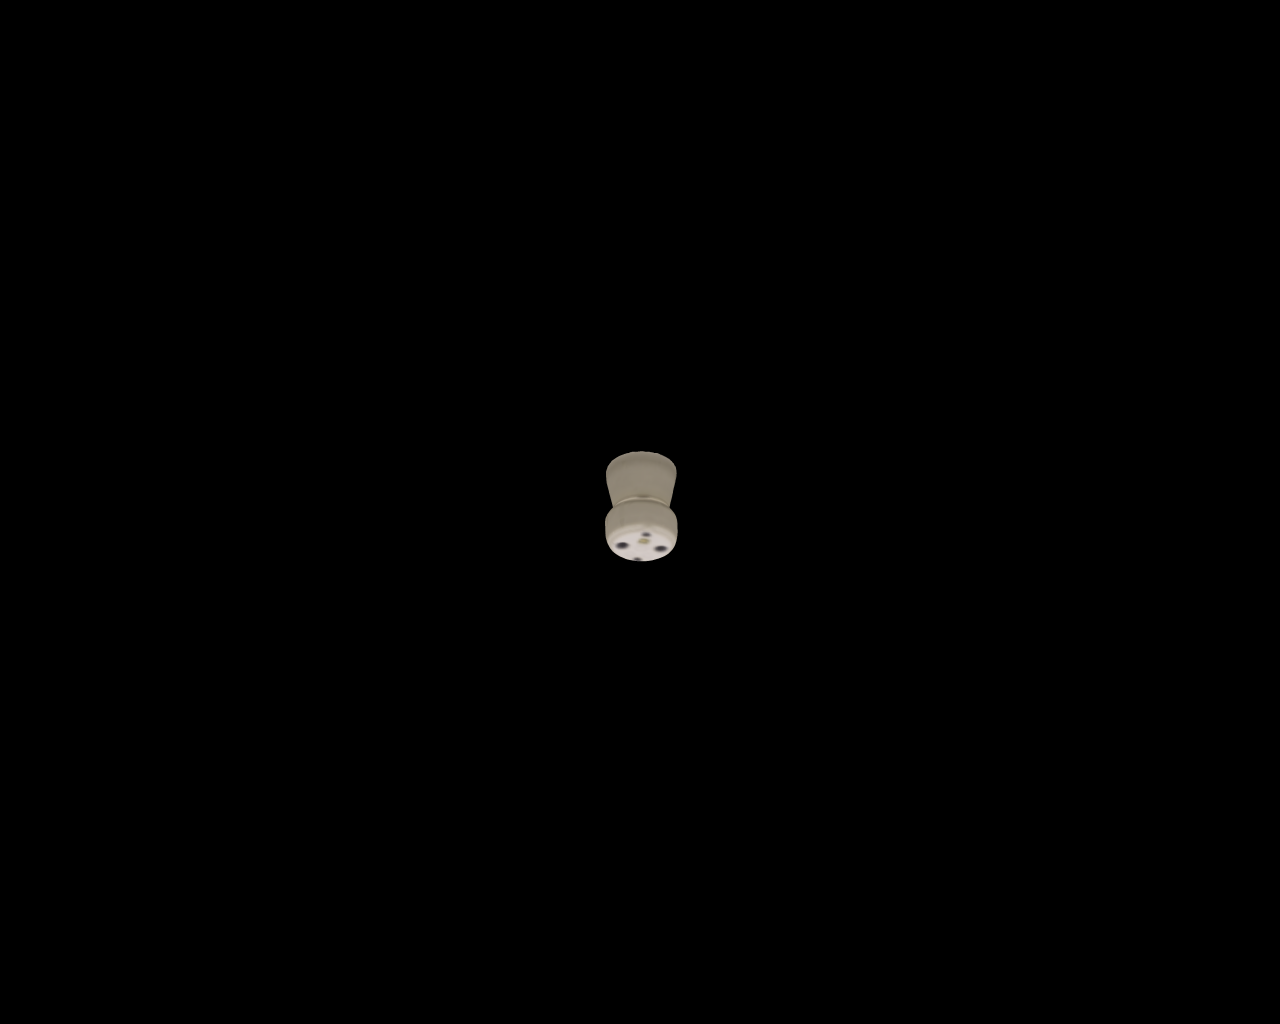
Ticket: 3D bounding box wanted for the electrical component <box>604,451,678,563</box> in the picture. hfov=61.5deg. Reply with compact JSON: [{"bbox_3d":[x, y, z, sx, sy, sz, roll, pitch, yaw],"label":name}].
[{"bbox_3d":[0.001,-0.003,0.650,0.045,0.055,0.044,0,-31,0],"label":"electrical component"}]
